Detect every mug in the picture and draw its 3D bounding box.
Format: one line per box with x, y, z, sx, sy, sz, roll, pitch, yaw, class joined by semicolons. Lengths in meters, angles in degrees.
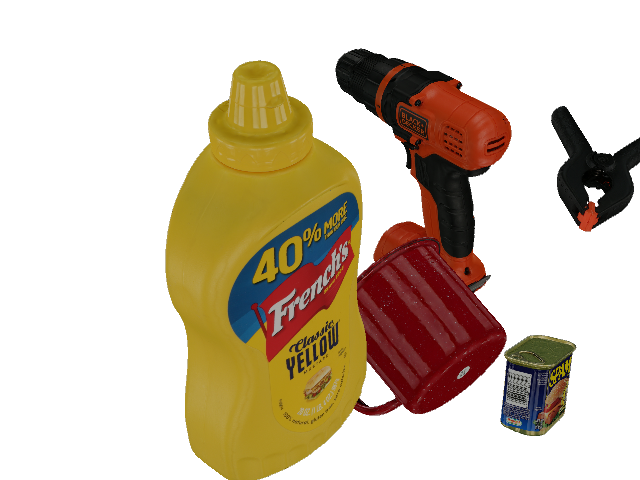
0.057;0.066;0.698;0.117;0.081;0.093;-42;-24;6;mug

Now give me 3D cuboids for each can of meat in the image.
0.240;0.160;1.183;0.058;0.084;0.101;12;16;30;can of meat

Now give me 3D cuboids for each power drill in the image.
0.078;-0.053;0.876;0.057;0.188;0.185;-25;39;-25;power drill

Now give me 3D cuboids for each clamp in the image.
0.287;-0.081;1.137;0.120;0.039;0.171;18;46;20;clamp

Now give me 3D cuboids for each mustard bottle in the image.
-0.021;0.011;0.459;0.058;0.192;0.096;30;48;35;mustard bottle
